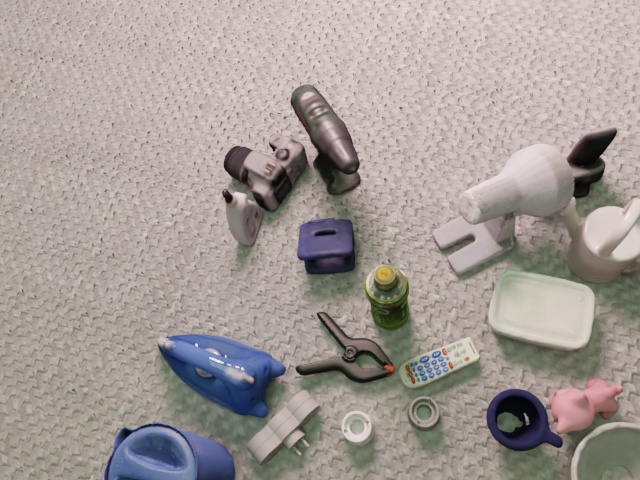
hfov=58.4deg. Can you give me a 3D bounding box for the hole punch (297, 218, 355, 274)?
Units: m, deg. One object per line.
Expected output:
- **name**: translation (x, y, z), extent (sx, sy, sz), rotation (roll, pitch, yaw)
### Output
- **hole punch**: translation (0.010, 0.004, 1.071), extent (0.108, 0.091, 0.101), rotation (-6, 68, 7)

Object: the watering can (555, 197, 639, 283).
- **watering can**: translation (0.473, -0.007, 0.947), extent (0.172, 0.194, 0.101), rotation (13, 71, 14)

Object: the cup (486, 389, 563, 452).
- **cup**: translation (0.318, 0.294, 0.905), extent (0.117, 0.095, 0.092), rotation (26, 74, 18)

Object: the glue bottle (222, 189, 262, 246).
- **glue bottle**: translation (-0.152, -0.054, 1.075), extent (0.037, 0.173, 0.078), rotation (12, 71, 14)

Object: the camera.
- **camera**: translation (-0.117, -0.154, 1.149), extent (0.136, 0.101, 0.143), rotation (29, 75, 18)

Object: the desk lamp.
- **desk lamp**: translation (0.308, -0.051, 0.980), extent (0.203, 0.214, 0.117), rotation (-28, 67, -3)

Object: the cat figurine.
- **cat figurine**: translation (0.411, 0.257, 0.893), extent (0.128, 0.118, 0.067), rotation (-22, 67, 0)

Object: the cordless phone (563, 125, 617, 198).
- **cordless phone**: translation (0.434, -0.144, 1.013), extent (0.147, 0.185, 0.094), rotation (-16, 67, 2)

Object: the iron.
- **iron**: translation (-0.198, 0.212, 0.993), extent (0.257, 0.141, 0.119), rotation (18, 72, 15)

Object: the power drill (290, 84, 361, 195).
- **power drill**: translation (0.021, -0.174, 1.077), extent (0.075, 0.209, 0.229), rotation (-29, 67, -3)

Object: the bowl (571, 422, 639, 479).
- **bowl**: translation (0.459, 0.364, 0.866), extent (0.167, 0.075, 0.167), rotation (-3, 68, 8)
